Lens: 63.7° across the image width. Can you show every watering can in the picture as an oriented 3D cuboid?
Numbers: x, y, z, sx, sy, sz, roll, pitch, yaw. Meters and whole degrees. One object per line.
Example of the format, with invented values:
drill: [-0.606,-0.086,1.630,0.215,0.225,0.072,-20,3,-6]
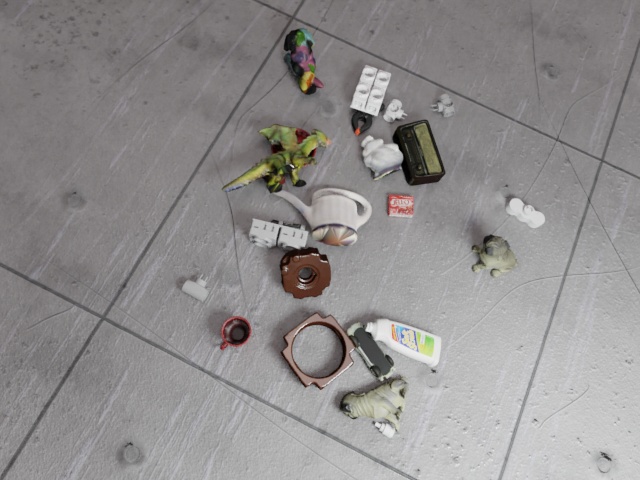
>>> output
watering can: [0.005,-0.088,1.747,0.348,0.101,0.230,4,52,-4]

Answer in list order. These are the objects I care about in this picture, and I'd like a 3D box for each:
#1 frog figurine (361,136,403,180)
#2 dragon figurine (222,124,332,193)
frog figurine: [0.217,-0.310,1.847,0.137,0.123,0.160,-25,88,7]
dragon figurine: [-0.150,-0.297,1.776,0.411,0.119,0.248,-11,56,-10]
